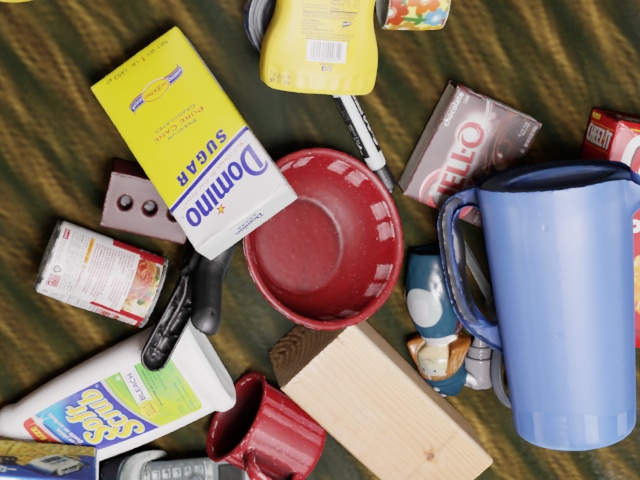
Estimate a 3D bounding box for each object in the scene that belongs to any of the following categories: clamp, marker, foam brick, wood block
[{"bbox_3d":[-0.098,0.028,0.920,0.039,0.120,0.171,30,63,-26],"label":"clamp"},{"bbox_3d":[0.040,-0.094,0.970,0.020,0.020,0.121,-27,110,0],"label":"marker"},{"bbox_3d":[-0.150,-0.034,0.941,0.078,0.051,0.053,12,106,-13],"label":"foam brick"},{"bbox_3d":[0.057,0.159,1.020,0.091,0.090,0.206,-43,109,5],"label":"wood block"}]

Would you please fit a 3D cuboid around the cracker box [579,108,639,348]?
[{"bbox_3d":[0.318,-0.004,1.019,0.164,0.072,0.214,9,106,-12],"label":"cracker box"}]

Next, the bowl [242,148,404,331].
[{"bbox_3d":[-0.006,0.001,0.955,0.161,0.055,0.162,4,82,-28],"label":"bowl"}]

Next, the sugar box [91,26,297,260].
[{"bbox_3d":[-0.105,-0.081,0.887,0.093,0.048,0.176,-36,71,3],"label":"sugar box"}]

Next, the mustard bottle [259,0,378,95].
[{"bbox_3d":[0.006,-0.217,0.865,0.096,0.058,0.192,2,107,-12],"label":"mustard bottle"}]

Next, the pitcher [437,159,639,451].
[{"bbox_3d":[0.204,0.055,0.939,0.144,0.149,0.243,-12,104,-20],"label":"pitcher"}]

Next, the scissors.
[{"bbox_3d":[0.165,0.083,1.031,0.201,0.016,0.096,46,59,-21],"label":"scissors"}]

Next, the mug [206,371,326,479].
[{"bbox_3d":[-0.047,0.190,1.002,0.081,0.117,0.093,33,112,-23],"label":"mug"}]

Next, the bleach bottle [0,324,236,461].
[{"bbox_3d":[-0.210,0.166,0.992,0.251,0.068,0.102,-29,104,3],"label":"bleach bottle"}]

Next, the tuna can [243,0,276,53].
[{"bbox_3d":[-0.022,-0.191,0.920,0.086,0.034,0.086,-3,109,-9],"label":"tuna can"}]

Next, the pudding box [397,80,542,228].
[{"bbox_3d":[0.136,-0.078,0.981,0.090,0.039,0.113,21,104,-16],"label":"pudding box"}]

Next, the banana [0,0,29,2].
[{"bbox_3d":[-0.208,-0.249,0.867,0.198,0.037,0.069,-33,111,2],"label":"banana"}]

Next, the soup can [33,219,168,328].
[{"bbox_3d":[-0.194,0.030,0.946,0.102,0.068,0.068,21,103,-15],"label":"soup can"}]
